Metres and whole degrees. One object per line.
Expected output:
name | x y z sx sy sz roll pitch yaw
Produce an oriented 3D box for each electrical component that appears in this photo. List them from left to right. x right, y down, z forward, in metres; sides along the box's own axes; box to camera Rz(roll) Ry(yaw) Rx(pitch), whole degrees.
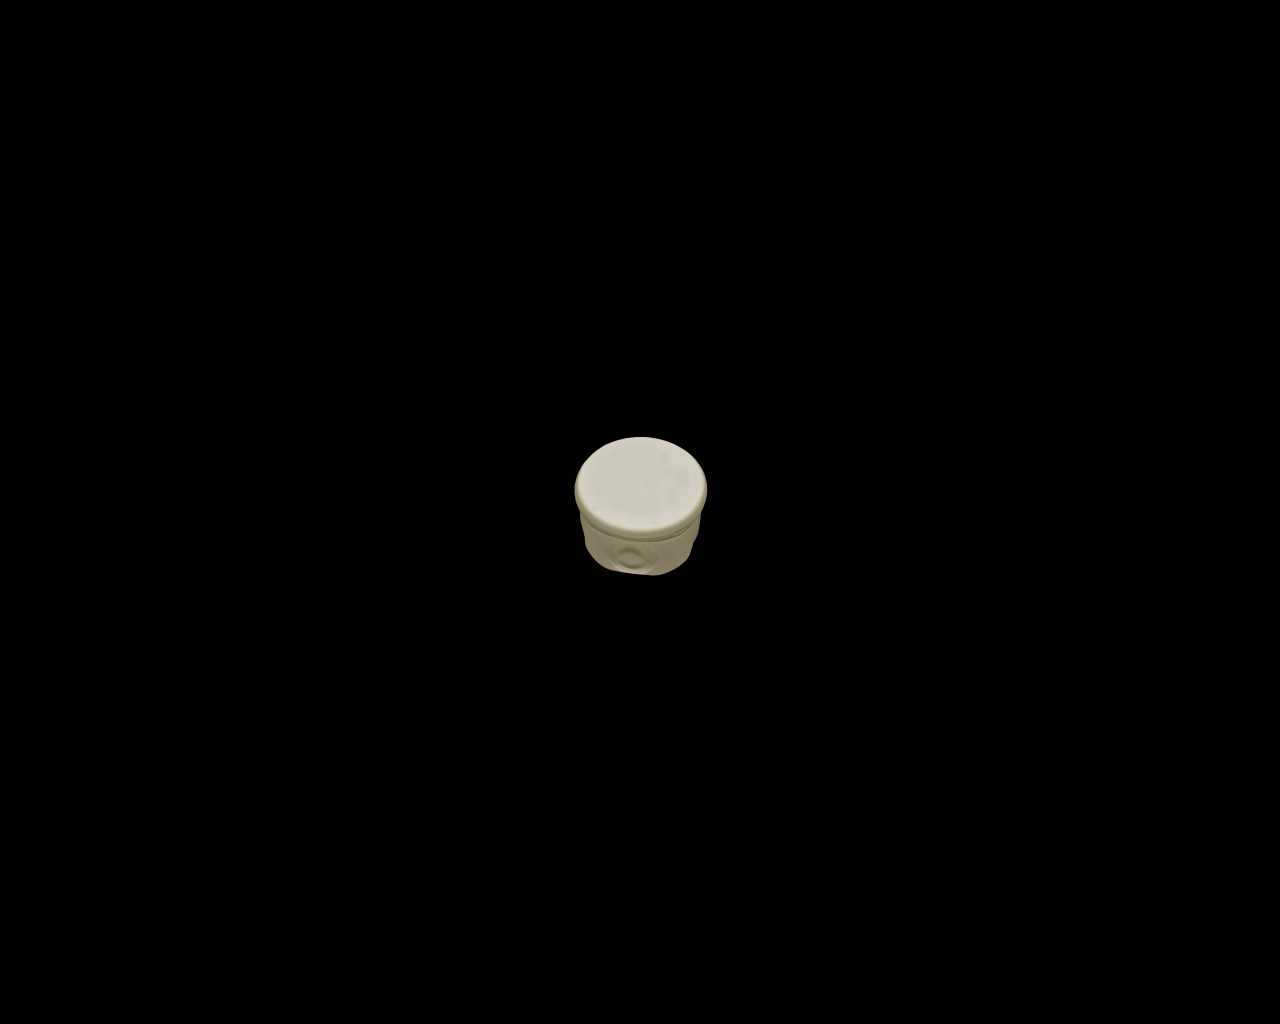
electrical component | 0.001 -0.003 0.650 0.080 0.080 0.050 0 -41 0
